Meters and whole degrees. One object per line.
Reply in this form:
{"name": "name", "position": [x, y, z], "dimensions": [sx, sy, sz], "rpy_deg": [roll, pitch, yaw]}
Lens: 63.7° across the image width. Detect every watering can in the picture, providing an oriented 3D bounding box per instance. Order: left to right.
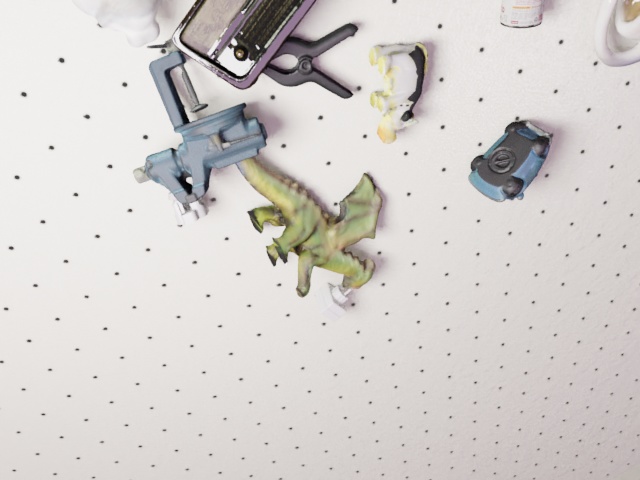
{"name": "watering can", "position": [0.583, -0.438, 0.822], "dimensions": [0.224, 0.339, 0.106], "rpy_deg": [3, 38, -16]}

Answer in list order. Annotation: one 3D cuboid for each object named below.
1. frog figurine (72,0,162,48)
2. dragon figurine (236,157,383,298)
{"name": "frog figurine", "position": [-0.266, -0.349, 0.689], "dimensions": [0.125, 0.137, 0.156], "rpy_deg": [47, -1, 43]}
{"name": "dragon figurine", "position": [0.003, -0.049, 0.979], "dimensions": [0.244, 0.402, 0.124], "rpy_deg": [-28, 29, -16]}
